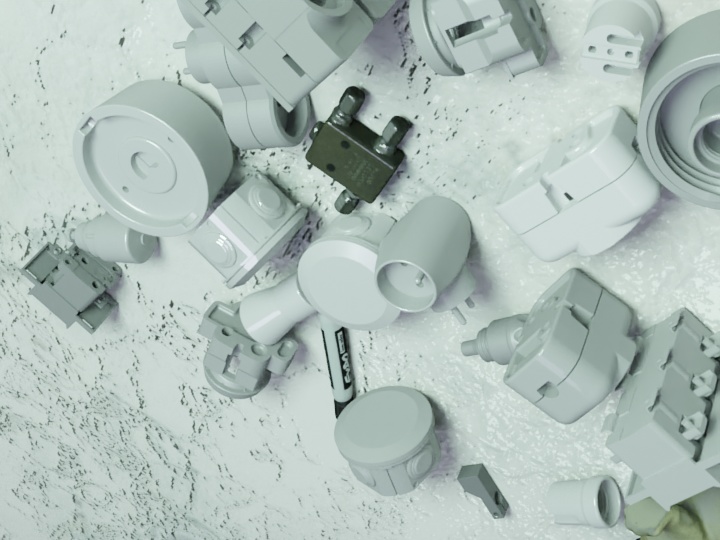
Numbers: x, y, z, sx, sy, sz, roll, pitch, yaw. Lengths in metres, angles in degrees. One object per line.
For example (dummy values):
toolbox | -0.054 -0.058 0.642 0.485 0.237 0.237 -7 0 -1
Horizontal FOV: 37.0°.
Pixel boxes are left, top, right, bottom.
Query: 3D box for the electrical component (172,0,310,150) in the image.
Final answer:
electrical component | -0.089 -0.142 0.705 0.074 0.052 0.138 -1 126 27

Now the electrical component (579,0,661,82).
electrical component | 0.144 -0.131 0.601 0.040 0.046 0.040 14 131 16

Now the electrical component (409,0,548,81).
electrical component | 0.066 -0.145 0.622 0.057 0.058 0.078 -16 118 32

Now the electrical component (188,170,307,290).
electrical component | -0.080 -0.029 0.776 0.051 0.080 0.080 45 133 -5

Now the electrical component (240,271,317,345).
electrical component | -0.056 0.026 0.835 0.065 0.044 0.044 -31 109 35

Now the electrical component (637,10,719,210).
electrical component | 0.207 -0.083 0.598 0.108 0.060 0.108 14 131 16

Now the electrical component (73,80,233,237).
electrical component | -0.144 -0.085 0.774 0.108 0.060 0.108 14 131 17

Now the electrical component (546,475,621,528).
electrical component | 0.176 0.183 0.847 0.046 0.040 0.040 -12 120 40

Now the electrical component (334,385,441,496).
electrical component | 0.023 0.135 0.857 0.080 0.080 0.051 1 132 26

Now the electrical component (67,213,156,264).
electrical component | -0.201 -0.026 0.864 0.078 0.040 0.040 3 127 25

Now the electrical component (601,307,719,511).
electrical component | 0.204 0.084 0.695 0.063 0.121 0.079 42 133 -7

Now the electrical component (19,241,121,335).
electrical component | -0.241 0.010 0.913 0.081 0.042 0.064 44 131 -12

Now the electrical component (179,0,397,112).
electrical component | -0.067 -0.197 0.612 0.186 0.105 0.060 45 132 -12

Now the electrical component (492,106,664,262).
electrical component | 0.138 -0.049 0.666 0.059 0.053 0.095 46 132 -13

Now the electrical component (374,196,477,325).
electrical component | 0.053 0.002 0.734 0.044 0.077 0.079 -21 115 38

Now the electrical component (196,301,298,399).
electrical component | -0.096 0.068 0.877 0.078 0.058 0.057 28 131 4

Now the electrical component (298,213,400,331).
electrical component | 0.000 0.000 0.777 0.080 0.051 0.080 14 131 16

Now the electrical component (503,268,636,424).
electrical component | 0.143 0.053 0.717 0.059 0.095 0.053 36 134 -4

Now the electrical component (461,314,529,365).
electrical component | 0.101 0.053 0.781 0.061 0.035 0.035 -15 118 37
